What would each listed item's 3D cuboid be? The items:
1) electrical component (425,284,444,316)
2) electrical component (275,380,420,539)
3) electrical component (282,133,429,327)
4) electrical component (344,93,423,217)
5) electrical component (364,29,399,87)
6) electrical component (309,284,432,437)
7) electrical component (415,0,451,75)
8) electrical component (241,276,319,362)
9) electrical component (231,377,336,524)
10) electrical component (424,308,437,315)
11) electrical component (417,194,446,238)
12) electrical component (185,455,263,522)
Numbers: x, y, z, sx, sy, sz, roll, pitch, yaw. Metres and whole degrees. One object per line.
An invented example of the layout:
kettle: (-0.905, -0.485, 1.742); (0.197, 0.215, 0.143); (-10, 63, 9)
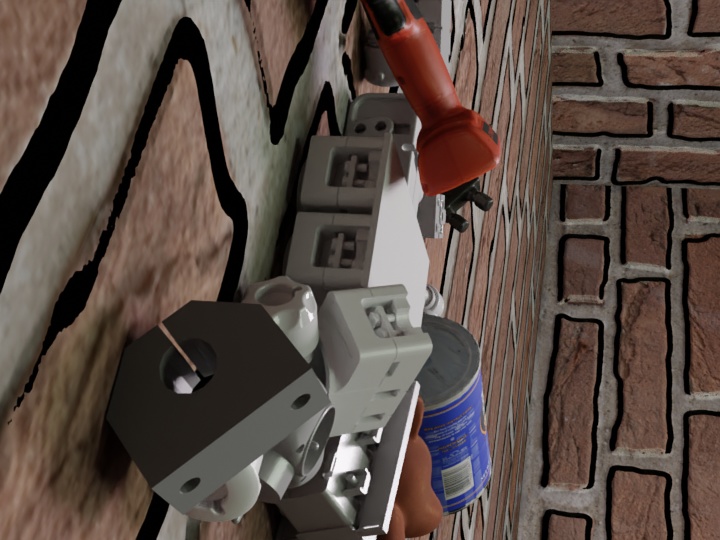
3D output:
electrical component: (0.063, 0.029, 1.075); (0.061, 0.035, 0.035); (54, 41, -65)
electrical component: (-0.013, 0.116, 0.697); (0.063, 0.079, 0.121); (58, 31, -31)
electrical component: (0.000, 0.000, 0.735); (0.186, 0.060, 0.105); (67, 29, -62)
electrical component: (0.018, -0.077, 0.809); (0.059, 0.054, 0.095); (67, 29, -62)
electrical component: (0.024, -0.176, 0.836); (0.048, 0.048, 0.062); (-64, 147, -60)
electrical component: (-0.005, 0.055, 0.634); (0.050, 0.056, 0.089); (65, -34, 32)
electrical component: (0.044, -0.198, 0.887); (0.050, 0.056, 0.089); (-34, 126, -74)
electrical component: (-0.044, 0.038, 0.594); (0.043, 0.043, 0.062); (-69, 160, -53)
electrical component: (-0.049, 0.098, 0.576); (0.077, 0.044, 0.079); (90, 24, -57)
electrical component: (0.055, 0.063, 1.027); (0.077, 0.043, 0.079); (77, 21, -49)
electrical component: (0.040, -0.046, 0.908); (0.066, 0.055, 0.048); (-9, 101, -77)
electrical component: (-0.067, 0.084, 0.508); (0.062, 0.048, 0.048); (-78, 166, -60)
